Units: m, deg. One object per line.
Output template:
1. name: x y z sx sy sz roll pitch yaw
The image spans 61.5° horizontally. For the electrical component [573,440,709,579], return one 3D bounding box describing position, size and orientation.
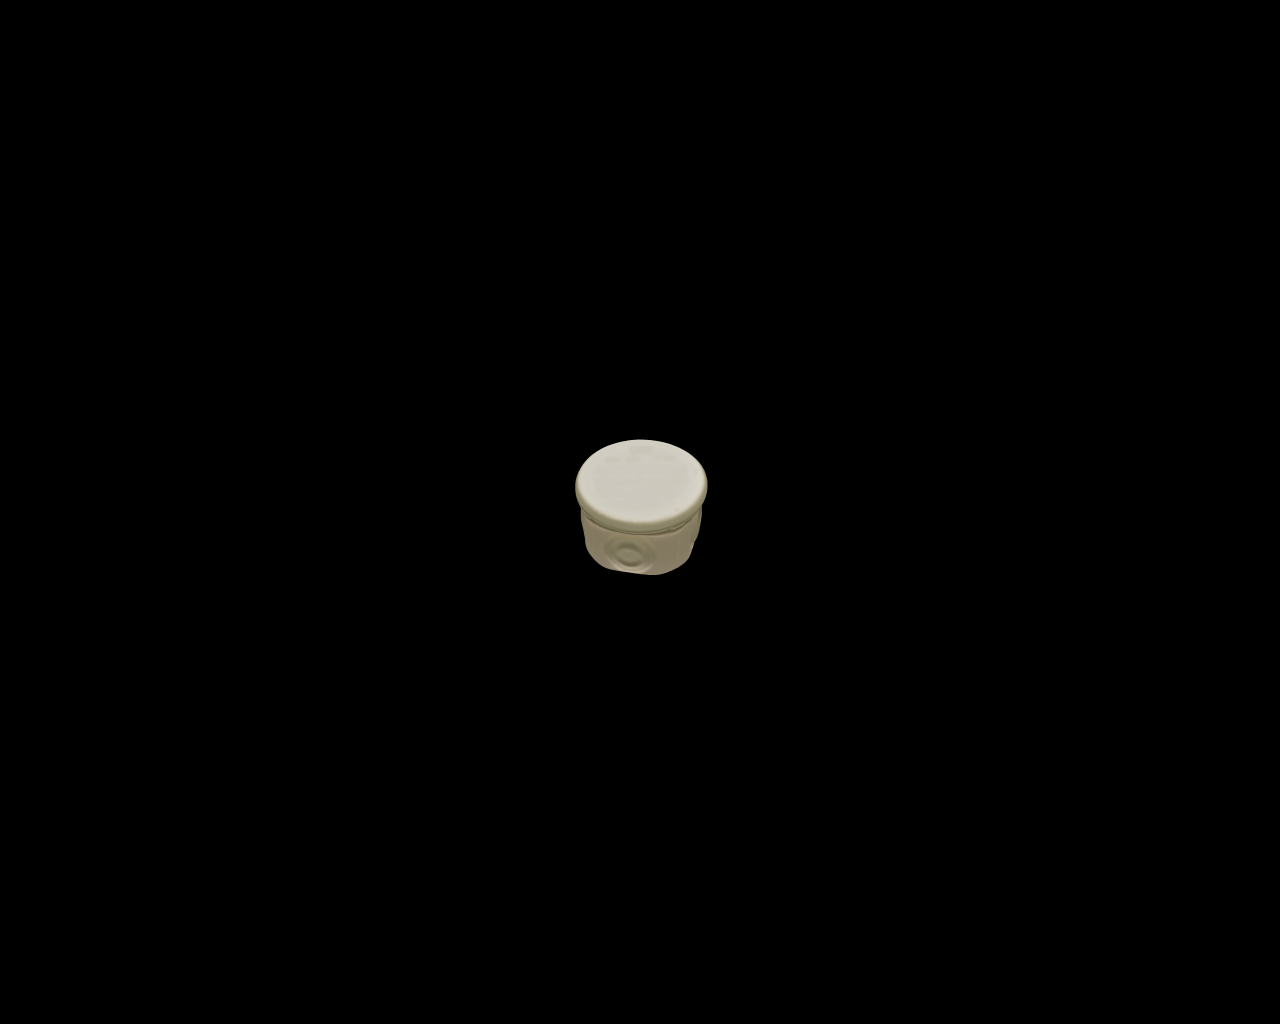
1. electrical component: 0.001 -0.003 0.650 0.080 0.050 0.080 0 43 0
